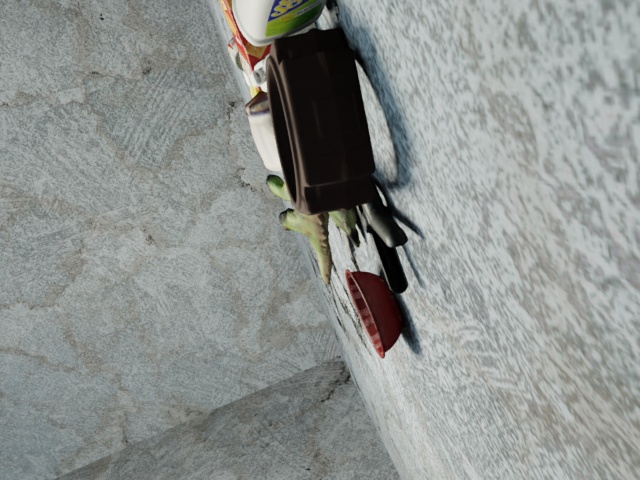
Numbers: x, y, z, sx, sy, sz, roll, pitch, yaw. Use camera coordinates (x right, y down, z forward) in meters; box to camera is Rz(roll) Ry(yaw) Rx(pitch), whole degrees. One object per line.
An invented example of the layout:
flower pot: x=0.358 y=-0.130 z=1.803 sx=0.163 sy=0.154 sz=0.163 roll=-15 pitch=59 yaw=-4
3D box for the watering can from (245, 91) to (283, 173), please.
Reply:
watering can: x=-0.104 y=-0.242 z=1.209 sx=0.104 sy=0.221 sz=0.352 roll=-21 pitch=23 yaw=-6

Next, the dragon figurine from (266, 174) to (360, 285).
dragon figurine: x=0.003 y=-0.050 z=0.984 sx=0.123 sy=0.404 sz=0.245 roll=-26 pitch=24 yaw=-12
